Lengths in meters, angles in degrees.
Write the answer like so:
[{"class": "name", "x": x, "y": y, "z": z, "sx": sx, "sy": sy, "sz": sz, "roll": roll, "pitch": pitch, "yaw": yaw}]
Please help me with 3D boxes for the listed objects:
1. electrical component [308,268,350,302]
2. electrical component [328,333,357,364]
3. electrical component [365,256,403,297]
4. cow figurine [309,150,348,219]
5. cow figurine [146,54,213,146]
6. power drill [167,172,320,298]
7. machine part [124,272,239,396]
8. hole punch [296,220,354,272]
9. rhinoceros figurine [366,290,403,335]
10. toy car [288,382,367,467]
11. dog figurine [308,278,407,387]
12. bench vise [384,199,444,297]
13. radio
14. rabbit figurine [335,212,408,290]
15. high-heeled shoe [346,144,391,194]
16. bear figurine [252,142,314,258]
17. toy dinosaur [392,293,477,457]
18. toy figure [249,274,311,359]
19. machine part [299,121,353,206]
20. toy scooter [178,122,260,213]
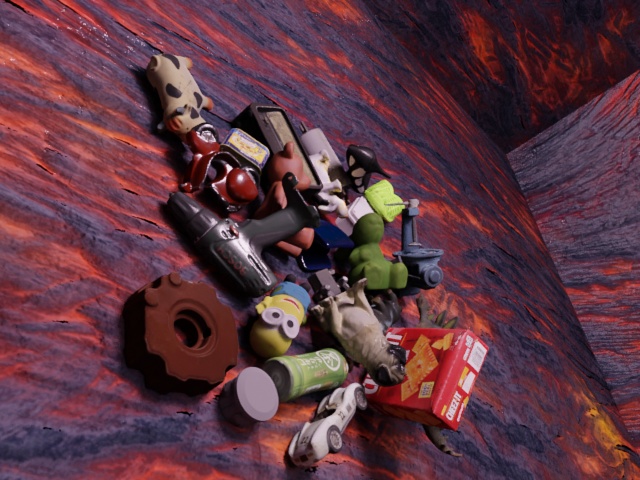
[{"class": "electrical component", "x": 0.021, "y": 0.095, "z": 1.121, "sx": 0.102, "sy": 0.045, "sz": 0.078, "roll": -6, "pitch": 67, "yaw": -57}, {"class": "electrical component", "x": 0.053, "y": 0.214, "z": 1.073, "sx": 0.094, "sy": 0.021, "sz": 0.063, "roll": 32, "pitch": 37, "yaw": -34}, {"class": "electrical component", "x": 0.150, "y": 0.078, "z": 1.250, "sx": 0.047, "sy": 0.119, "sz": 0.075, "roll": 24, "pitch": 40, "yaw": -45}, {"class": "cow figurine", "x": 0.003, "y": -0.119, "z": 1.271, "sx": 0.068, "sy": 0.098, "sz": 0.167, "roll": 70, "pitch": -1, "yaw": -81}, {"class": "cow figurine", "x": -0.270, "y": -0.267, "z": 1.023, "sx": 0.127, "sy": 0.085, "sz": 0.195, "roll": -7, "pitch": 68, "yaw": -64}, {"class": "power drill", "x": -0.117, "y": -0.033, "z": 0.925, "sx": 0.207, "sy": 0.086, "sz": 0.232, "roll": -36, "pitch": 94, "yaw": -21}, {"class": "machine part", "x": -0.193, "y": 0.134, "z": 0.766, "sx": 0.179, "sy": 0.056, "sz": 0.179, "roll": 36, "pitch": 36, "yaw": -32}, {"class": "hole punch", "x": -0.002, "y": -0.003, "z": 1.147, "sx": 0.142, "sy": 0.092, "sz": 0.116, "roll": -4, "pitch": 60, "yaw": -52}, {"class": "rhinoceros figurine", "x": 0.124, "y": 0.179, "z": 1.169, "sx": 0.112, "sy": 0.073, "sz": 0.190, "roll": 64, "pitch": 27, "yaw": -6}, {"class": "toy car", "x": 0.017, "y": 0.297, "z": 0.886, "sx": 0.056, "sy": 0.073, "sz": 0.202, "roll": 56, "pitch": 30, "yaw": -1}, {"class": "dog figurine", "x": 0.074, "y": 0.185, "z": 0.998, "sx": 0.190, "sy": 0.121, "sz": 0.172, "roll": 61, "pitch": -6, "yaw": 8}, {"class": "bench vise", "x": 0.222, "y": 0.022, "z": 1.306, "sx": 0.224, "sy": 0.129, "sz": 0.240, "roll": -152, "pitch": -123, "yaw": -81}, {"class": "radio", "x": -0.096, "y": -0.195, "z": 1.208, "sx": 0.131, "sy": 0.073, "sz": 0.229, "roll": -8, "pitch": 67, "yaw": -56}, {"class": "rabbit figurine", "x": 0.112, "y": 0.027, "z": 1.194, "sx": 0.121, "sy": 0.159, "sz": 0.170, "roll": 1, "pitch": 85, "yaw": -26}, {"class": "high-heeled shoe", "x": 0.078, "y": -0.186, "z": 1.360, "sx": 0.145, "sy": 0.249, "sz": 0.086, "roll": 28, "pitch": 80, "yaw": -25}, {"class": "bear figurine", "x": -0.060, "y": -0.082, "z": 1.059, "sx": 0.132, "sy": 0.120, "sz": 0.196, "roll": 25, "pitch": 68, "yaw": -11}, {"class": "toy dinosaur", "x": 0.224, "y": 0.259, "z": 1.101, "sx": 0.105, "sy": 0.198, "sz": 0.472, "roll": 41, "pitch": 31, "yaw": -18}, {"class": "toy figure", "x": -0.063, "y": 0.132, "z": 0.929, "sx": 0.082, "sy": 0.089, "sz": 0.180, "roll": 10, "pitch": 24, "yaw": 6}, {"class": "machine part", "x": 0.009, "y": -0.191, "z": 1.356, "sx": 0.243, "sy": 0.079, "sz": 0.079, "roll": 59, "pitch": 30, "yaw": 7}, {"class": "toy scooter", "x": -0.193, "y": -0.112, "z": 0.986, "sx": 0.183, "sy": 0.075, "sz": 0.135, "roll": 49, "pitch": 50, "yaw": -34}]
